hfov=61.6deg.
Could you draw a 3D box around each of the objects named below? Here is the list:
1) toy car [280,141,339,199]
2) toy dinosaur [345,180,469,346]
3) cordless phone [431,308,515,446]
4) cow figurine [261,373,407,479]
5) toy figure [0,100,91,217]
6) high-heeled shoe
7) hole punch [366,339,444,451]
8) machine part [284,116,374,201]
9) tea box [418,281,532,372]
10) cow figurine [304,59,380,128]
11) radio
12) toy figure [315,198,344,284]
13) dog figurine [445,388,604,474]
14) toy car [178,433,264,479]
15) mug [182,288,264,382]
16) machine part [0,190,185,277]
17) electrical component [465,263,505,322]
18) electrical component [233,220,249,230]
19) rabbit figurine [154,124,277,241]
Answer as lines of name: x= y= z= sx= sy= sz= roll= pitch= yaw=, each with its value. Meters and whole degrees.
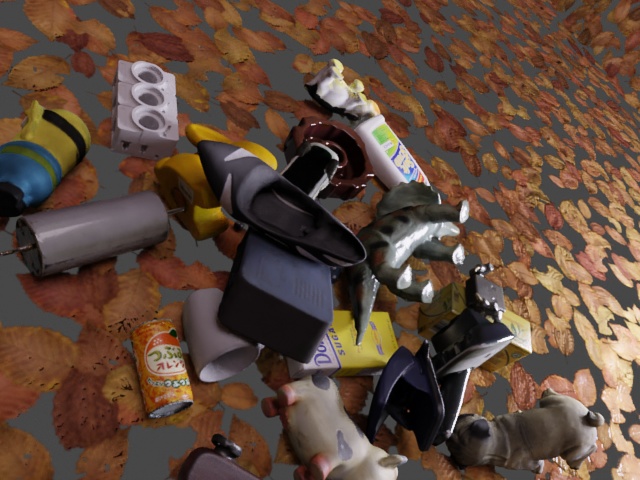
toy car: x=-0.031 y=-0.094 z=0.872 sx=0.073 sy=0.056 sz=0.202 roll=31 pitch=47 yaw=3
toy dinosaur: x=0.119 y=0.016 z=0.900 sx=0.405 sy=0.192 sz=0.131 roll=-33 pitch=121 yaw=-37
cordless phone: x=0.213 y=0.209 z=0.808 sx=0.089 sy=0.146 sz=0.184 roll=33 pitch=44 yaw=-2
cow figurine: x=0.024 y=0.262 z=0.686 sx=0.127 sy=0.085 sz=0.195 roll=-14 pitch=62 yaw=-38
toy figure: x=-0.366 y=-0.101 z=0.697 sx=0.089 sy=0.082 sz=0.180 roll=34 pitch=38 yaw=-28
high-heeled shoe: x=-0.046 y=-0.041 z=0.701 sx=0.248 sy=0.145 sz=0.086 roll=38 pitch=80 yaw=-39
hole punch: x=0.109 y=0.219 z=0.749 sx=0.092 sy=0.142 sz=0.116 roll=2 pitch=38 yaw=-3
machine part: x=0.015 y=-0.153 z=1.016 sx=0.179 sy=0.056 sz=0.179 roll=17 pitch=50 yaw=-22
tea box: x=0.265 y=0.151 z=0.923 sx=0.169 sy=0.098 sz=0.068 roll=28 pitch=46 yaw=-16
cow figurine: x=0.049 y=-0.292 z=1.133 sx=0.167 sy=0.098 sz=0.068 roll=36 pitch=36 yaw=-33
radio: x=-0.056 y=0.055 z=0.733 sx=0.131 sy=0.073 sz=0.230 roll=26 pitch=20 yaw=-12
toy figure: x=-0.004 y=-0.002 z=0.888 sx=0.064 sy=0.057 sz=0.154 roll=-23 pitch=69 yaw=-2
dog figurine: x=0.303 y=0.287 z=0.799 sx=0.190 sy=0.172 sz=0.121 roll=13 pitch=40 yaw=-36
toy car: x=-0.069 y=0.302 z=0.608 sx=0.202 sy=0.053 sz=0.089 roll=34 pitch=60 yaw=-9
mug: x=-0.126 y=0.113 z=0.698 sx=0.109 sy=0.080 sz=0.107 roll=-11 pitch=56 yaw=-36
machine part: x=-0.285 y=-0.011 z=0.685 sx=0.243 sy=0.079 sz=0.079 roll=-21 pitch=71 yaw=-41
electrical component: x=0.271 y=0.088 z=0.874 sx=0.078 sy=0.045 sz=0.102 roll=27 pitch=46 yaw=-13
electrical component: x=-0.122 y=-0.056 z=0.870 sx=0.063 sy=0.021 sz=0.094 roll=40 pitch=45 yaw=-2
rabbit figurine: x=-0.152 y=-0.099 z=0.820 sx=0.173 sy=0.121 sz=0.163 roll=-30 pitch=56 yaw=-30
